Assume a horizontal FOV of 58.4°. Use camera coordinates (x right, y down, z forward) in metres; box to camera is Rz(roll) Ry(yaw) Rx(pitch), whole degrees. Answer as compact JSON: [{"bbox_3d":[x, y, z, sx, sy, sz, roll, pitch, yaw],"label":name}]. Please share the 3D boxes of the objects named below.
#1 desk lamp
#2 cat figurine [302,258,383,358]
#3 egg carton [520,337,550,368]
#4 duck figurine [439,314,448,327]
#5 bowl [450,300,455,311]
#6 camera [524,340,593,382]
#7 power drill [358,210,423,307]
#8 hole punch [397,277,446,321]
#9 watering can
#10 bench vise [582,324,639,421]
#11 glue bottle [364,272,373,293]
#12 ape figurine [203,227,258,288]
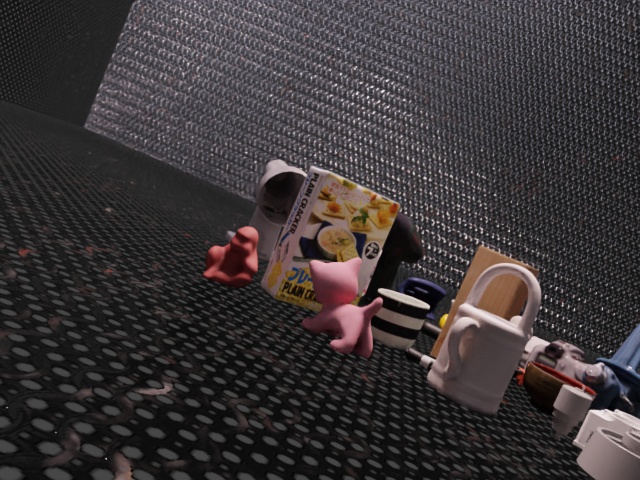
[{"bbox_3d":[-0.107,-0.065,1.218,0.118,0.213,0.202,22,4,-23],"label":"desk lamp"},{"bbox_3d":[0.032,0.080,0.775,0.127,0.118,0.067,27,5,43],"label":"cat figurine"},{"bbox_3d":[0.530,0.280,1.355,0.107,0.069,0.151,25,4,23],"label":"egg carton"},{"bbox_3d":[0.327,0.187,1.293,0.104,0.086,0.078,24,4,11],"label":"duck figurine"},{"bbox_3d":[0.383,0.211,1.385,0.167,0.075,0.167,23,4,-1],"label":"bowl"},{"bbox_3d":[0.518,0.271,1.171,0.137,0.101,0.142,21,5,-32],"label":"camera"},{"bbox_3d":[0.124,0.046,1.099,0.075,0.208,0.230,25,4,27],"label":"power drill"},{"bbox_3d":[0.246,0.139,1.432,0.109,0.091,0.101,23,4,-7],"label":"hole punch"},{"bbox_3d":[0.231,0.125,0.776,0.100,0.194,0.173,25,4,22],"label":"watering can"},{"bbox_3d":[0.543,0.229,1.000,0.121,0.220,0.208,26,5,33],"label":"bench vise"},{"bbox_3d":[0.138,0.057,1.298,0.078,0.173,0.037,23,4,-2],"label":"glue bottle"},{"bbox_3d":[-0.121,0.023,0.843,0.077,0.092,0.076,25,4,27],"label":"ape figurine"}]
